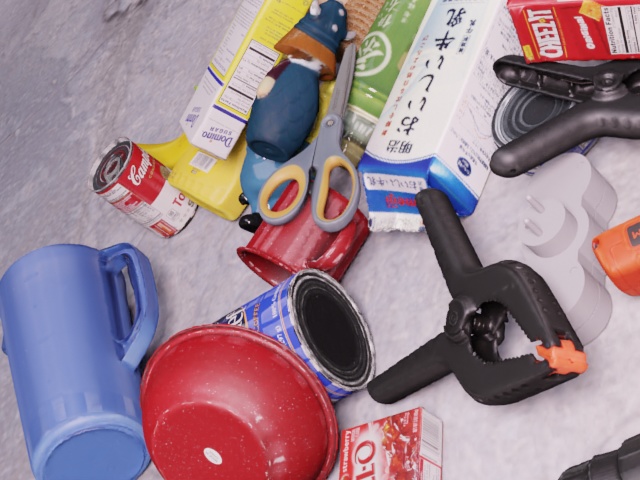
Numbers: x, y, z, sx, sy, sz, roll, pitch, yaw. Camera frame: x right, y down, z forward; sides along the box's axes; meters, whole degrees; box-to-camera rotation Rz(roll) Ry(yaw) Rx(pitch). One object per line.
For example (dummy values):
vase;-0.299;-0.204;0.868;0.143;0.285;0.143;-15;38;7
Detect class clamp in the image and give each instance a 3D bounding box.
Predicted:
clamp;0.099;0.064;0.721;0.210;0.036;0.164;34;110;61
clamp;0.196;-0.091;0.744;0.172;0.039;0.120;-1;54;26

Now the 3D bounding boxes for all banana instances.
banana;-0.164;-0.108;1.195;0.037;0.069;0.198;-24;-2;-44

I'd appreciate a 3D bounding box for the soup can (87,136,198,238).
soup can;-0.187;-0.054;1.138;0.069;0.102;0.068;-30;41;29

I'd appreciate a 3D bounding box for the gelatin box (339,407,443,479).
gelatin box;0.048;0.168;0.744;0.073;0.030;0.089;-24;44;34

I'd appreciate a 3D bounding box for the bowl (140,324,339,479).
bowl;-0.070;0.145;0.782;0.162;0.162;0.055;-31;9;27

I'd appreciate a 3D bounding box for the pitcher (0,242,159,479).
pitcher;-0.225;0.117;1.019;0.243;0.144;0.149;-117;31;-48

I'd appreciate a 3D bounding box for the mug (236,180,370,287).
mug;-0.006;0.001;0.894;0.081;0.093;0.117;-57;18;-14

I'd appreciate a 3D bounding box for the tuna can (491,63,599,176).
tuna can;0.175;-0.093;0.823;0.086;0.033;0.086;-29;41;29

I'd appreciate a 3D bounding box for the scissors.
scissors;-0.008;-0.085;0.899;0.096;0.016;0.202;-15;50;13

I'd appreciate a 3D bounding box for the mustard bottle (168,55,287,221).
mustard bottle;-0.072;-0.118;1.100;0.096;0.058;0.191;26;81;44

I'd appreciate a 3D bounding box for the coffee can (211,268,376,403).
coffee can;-0.042;0.098;0.843;0.140;0.102;0.103;-31;41;28

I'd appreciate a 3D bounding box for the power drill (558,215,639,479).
power drill;0.211;0.070;0.625;0.185;0.057;0.187;-27;44;32

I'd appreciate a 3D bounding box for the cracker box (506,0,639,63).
cracker box;0.254;-0.206;0.744;0.214;0.072;0.164;2;58;27

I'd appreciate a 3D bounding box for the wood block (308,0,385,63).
wood block;0.015;-0.241;1.084;0.091;0.090;0.206;-52;35;0

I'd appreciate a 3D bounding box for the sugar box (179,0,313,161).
sugar box;-0.072;-0.170;1.016;0.176;0.048;0.093;-62;21;12
